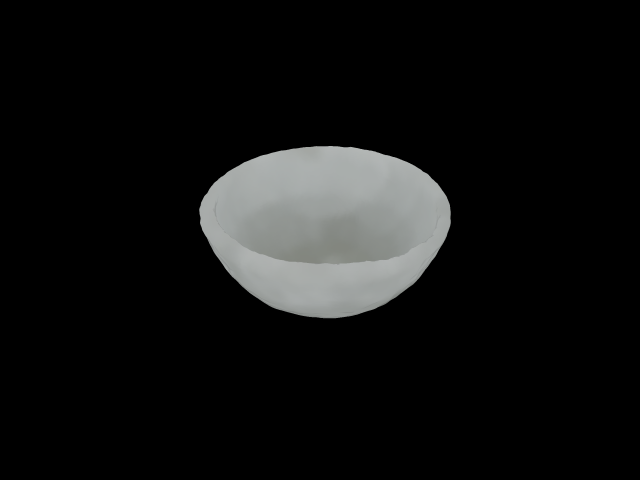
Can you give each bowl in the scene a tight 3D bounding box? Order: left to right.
[{"bbox_3d":[0.004,0.001,0.400,0.167,0.075,0.167,0,34,0],"label":"bowl"}]
